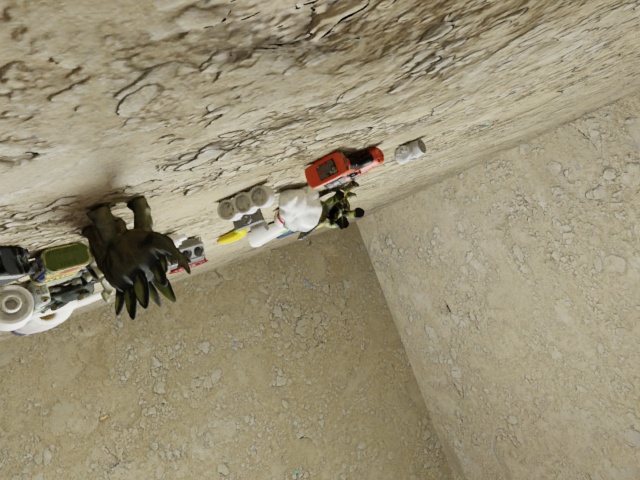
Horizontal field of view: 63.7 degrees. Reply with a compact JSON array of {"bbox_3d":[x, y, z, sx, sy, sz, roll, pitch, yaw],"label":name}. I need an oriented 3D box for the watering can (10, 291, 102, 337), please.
[{"bbox_3d":[-0.926,0.249,1.806,0.222,0.104,0.350,-21,178,30],"label":"watering can"}]

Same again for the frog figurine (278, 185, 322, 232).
[{"bbox_3d":[-0.053,-0.093,1.422,0.139,0.123,0.157,-53,174,-13],"label":"frog figurine"}]

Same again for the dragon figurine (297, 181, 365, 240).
[{"bbox_3d":[0.005,-0.088,1.751,0.416,0.121,0.241,-32,-169,-37],"label":"dragon figurine"}]
